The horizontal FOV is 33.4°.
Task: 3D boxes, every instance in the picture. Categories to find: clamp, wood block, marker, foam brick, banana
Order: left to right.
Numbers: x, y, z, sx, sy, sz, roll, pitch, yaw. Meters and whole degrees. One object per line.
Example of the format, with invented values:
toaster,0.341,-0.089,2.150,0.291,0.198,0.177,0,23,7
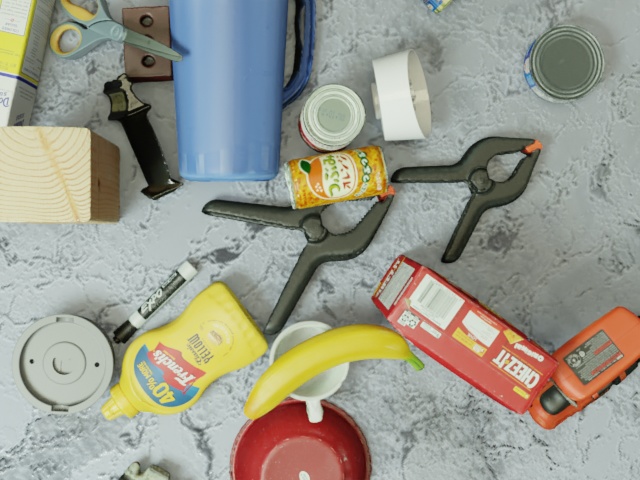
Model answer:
wood block,-0.262,-0.062,1.093,0.090,0.206,0.091,0,90,-3
foam brick,-0.187,-0.215,1.172,0.053,0.051,0.078,-3,91,-3
marker,-0.185,0.071,1.191,0.121,0.020,0.020,-44,92,-2
clamp,-0.008,0.001,1.187,0.210,0.036,0.164,-20,83,-5
banana,0.010,0.130,1.113,0.197,0.037,0.069,-15,90,-4
clamp,0.167,-0.070,1.198,0.171,0.039,0.120,-41,98,-6

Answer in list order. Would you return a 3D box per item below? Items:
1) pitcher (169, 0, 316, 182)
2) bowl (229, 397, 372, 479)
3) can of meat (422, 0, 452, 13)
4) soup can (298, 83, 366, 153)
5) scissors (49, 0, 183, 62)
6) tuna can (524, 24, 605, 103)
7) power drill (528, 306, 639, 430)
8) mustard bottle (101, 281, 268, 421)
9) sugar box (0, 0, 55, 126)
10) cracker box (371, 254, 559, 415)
pitcher,-0.088,-0.185,1.147,0.149,0.145,0.243,1,94,10
bowl,-0.021,0.258,1.184,0.162,0.055,0.162,0,91,-3
can of meat,0.135,-0.315,1.184,0.084,0.057,0.102,43,89,-5
soup can,0.012,-0.131,1.157,0.068,0.102,0.068,0,91,-3
scissors,-0.227,-0.208,1.140,0.202,0.016,0.096,44,107,30
tuna can,0.274,-0.198,1.202,0.086,0.034,0.086,0,91,-3
power drill,0.302,0.127,1.135,0.184,0.187,0.057,-38,70,-3
mustard bottle,-0.158,0.136,1.174,0.191,0.058,0.096,-36,96,-1
sugar box,-0.327,-0.197,1.145,0.048,0.093,0.176,15,89,-2
cracker box,0.141,0.092,1.110,0.164,0.214,0.072,35,91,-2
